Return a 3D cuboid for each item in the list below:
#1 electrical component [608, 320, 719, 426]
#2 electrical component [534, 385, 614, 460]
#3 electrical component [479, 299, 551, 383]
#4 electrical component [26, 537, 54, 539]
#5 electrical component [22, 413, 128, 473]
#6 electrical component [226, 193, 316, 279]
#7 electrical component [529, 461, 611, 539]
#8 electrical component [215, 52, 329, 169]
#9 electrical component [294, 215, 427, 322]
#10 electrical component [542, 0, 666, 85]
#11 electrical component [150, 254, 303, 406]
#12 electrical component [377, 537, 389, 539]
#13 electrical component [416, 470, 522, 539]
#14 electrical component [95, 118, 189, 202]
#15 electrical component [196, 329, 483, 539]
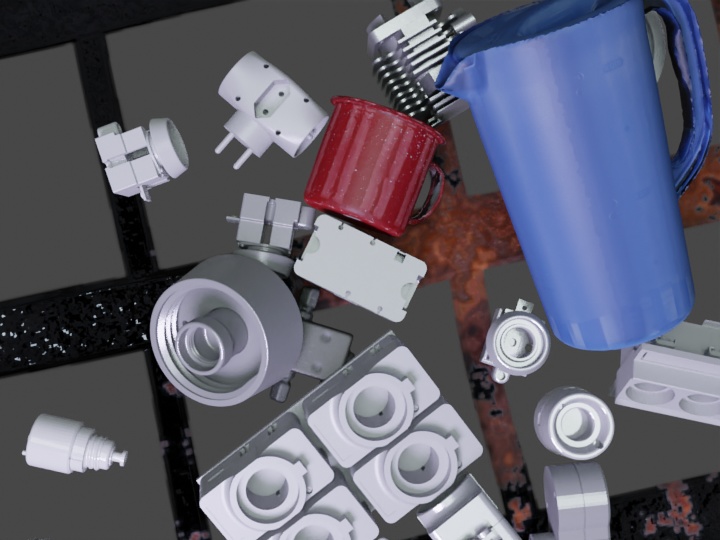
[{"bbox_3d":[0.260,0.076,0.811,0.121,0.078,0.063,12,58,0],"label":"electrical component"},{"bbox_3d":[0.164,0.117,0.820,0.055,0.047,0.055,0,87,0],"label":"electrical component"},{"bbox_3d":[0.118,0.055,0.818,0.048,0.055,0.066,19,87,0],"label":"electrical component"},{"bbox_3d":[-0.248,0.243,0.807,0.080,0.051,0.080,0,87,-1],"label":"electrical component"},{"bbox_3d":[-0.217,0.135,0.819,0.078,0.040,0.040,12,87,0],"label":"electrical component"},{"bbox_3d":[-0.071,-0.025,0.826,0.066,0.048,0.055,9,79,0],"label":"electrical component"},{"bbox_3d":[0.148,0.214,0.804,0.074,0.052,0.138,-6,97,-1],"label":"electrical component"},{"bbox_3d":[-0.078,-0.114,0.831,0.077,0.043,0.079,41,87,2],"label":"electrical component"},{"bbox_3d":[0.000,0.000,0.820,0.089,0.055,0.050,26,87,1],"label":"electrical component"},{"bbox_3d":[0.174,-0.169,0.823,0.108,0.060,0.108,2,109,5],"label":"electrical component"},{"bbox_3d":[-0.103,0.048,0.791,0.108,0.060,0.108,7,109,22],"label":"electrical component"},{"bbox_3d":[0.012,0.272,0.789,0.109,0.056,0.108,-38,65,-2],"label":"electrical component"},{"bbox_3d":[0.078,0.187,0.794,0.050,0.089,0.055,-39,88,-2],"label":"electrical component"},{"bbox_3d":[-0.166,-0.088,0.829,0.055,0.048,0.066,-20,87,6],"label":"electrical component"},{"bbox_3d":[-0.015,0.147,0.799,0.186,0.060,0.105,-38,101,-2],"label":"electrical component"}]
